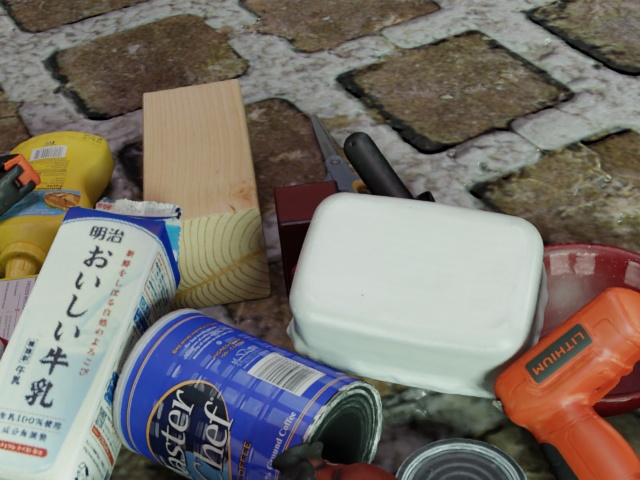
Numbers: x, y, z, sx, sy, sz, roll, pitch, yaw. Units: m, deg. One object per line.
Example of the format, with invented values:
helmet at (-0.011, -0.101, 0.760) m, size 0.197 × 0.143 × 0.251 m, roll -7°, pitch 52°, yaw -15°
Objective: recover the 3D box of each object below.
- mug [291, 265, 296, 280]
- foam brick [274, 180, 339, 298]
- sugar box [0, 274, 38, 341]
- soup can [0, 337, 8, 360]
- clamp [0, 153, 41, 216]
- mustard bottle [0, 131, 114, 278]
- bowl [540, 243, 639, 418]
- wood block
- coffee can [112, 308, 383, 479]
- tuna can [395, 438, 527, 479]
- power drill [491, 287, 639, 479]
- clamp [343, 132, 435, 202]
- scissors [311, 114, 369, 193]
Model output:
mug at (0.036, 0.046, 0.769) m, size 0.081 × 0.093 × 0.117 m, roll -24°, pitch 40°, yaw -14°
foam brick at (-0.006, 0.001, 0.844) m, size 0.053 × 0.078 × 0.051 m, roll -7°, pitch 36°, yaw -3°
sugar box at (-0.233, 0.071, 0.811) m, size 0.176 × 0.048 × 0.093 m, roll -4°, pitch 40°, yaw -3°
soup can at (-0.241, 0.086, 0.709) m, size 0.068 × 0.102 × 0.068 m, roll 0°, pitch 73°, yaw 0°
clamp at (-0.333, -0.022, 0.911) m, size 0.210 × 0.036 × 0.164 m, roll -29°, pitch 36°, yaw 7°
mustard bottle at (-0.240, -0.021, 0.922) m, size 0.096 × 0.058 × 0.191 m, roll -5°, pitch 37°, yaw 5°
bowl at (0.183, 0.071, 0.741) m, size 0.162 × 0.055 × 0.162 m, roll -4°, pitch 37°, yaw 3°
wood block at (-0.099, -0.044, 0.905) m, size 0.091 × 0.090 × 0.206 m, roll -9°, pitch 38°, yaw -3°
coffee can at (-0.046, 0.114, 0.680) m, size 0.140 × 0.103 × 0.102 m, roll 19°, pitch 44°, yaw 30°
tuna can at (0.086, 0.163, 0.653) m, size 0.086 × 0.034 × 0.086 m, roll -4°, pitch 38°, yaw 3°
power drill at (0.189, 0.118, 0.577) m, size 0.185 × 0.057 × 0.188 m, roll -42°, pitch 48°, yaw 21°
clamp at (0.084, -0.004, 0.844) m, size 0.039 × 0.120 × 0.171 m, roll -40°, pitch 55°, yaw 21°
scissors at (0.000, -0.057, 0.968) m, size 0.096 × 0.016 × 0.202 m, roll -21°, pitch 39°, yaw -19°
